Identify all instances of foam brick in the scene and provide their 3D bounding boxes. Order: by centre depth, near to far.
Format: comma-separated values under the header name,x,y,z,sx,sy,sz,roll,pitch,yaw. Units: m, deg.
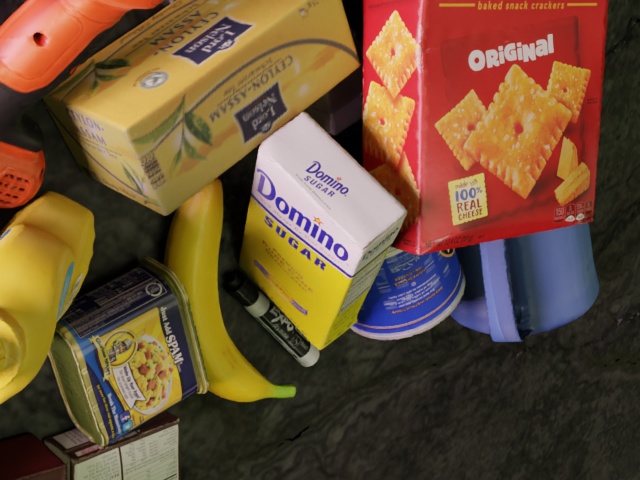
name,x,y,z,sx,sy,sz,roll,pitch,yaw
foam brick,-0.198,0.173,0.684,0.052,0.051,0.078,-10,115,-40

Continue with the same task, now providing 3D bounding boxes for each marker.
name,x,y,z,sx,sy,sz,roll,pitch,yaw
marker,-0.036,0.061,0.814,0.020,0.020,0.121,-53,135,-13

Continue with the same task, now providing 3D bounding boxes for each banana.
name,x,y,z,sx,sy,sz,roll,pitch,yaw
banana,-0.076,0.048,0.755,0.069,0.037,0.198,-31,124,-22

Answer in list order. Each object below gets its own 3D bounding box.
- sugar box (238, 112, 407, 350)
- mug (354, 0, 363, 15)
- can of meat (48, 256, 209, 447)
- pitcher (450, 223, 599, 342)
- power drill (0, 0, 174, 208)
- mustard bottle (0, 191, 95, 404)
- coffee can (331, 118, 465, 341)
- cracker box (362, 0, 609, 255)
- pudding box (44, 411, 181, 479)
name,x,y,z,sx,sy,sz,roll,pitch,yaw
sugar box,-0.005,0.001,0.704,0.048,0.093,0.176,-40,165,-21
mug,0.081,-0.188,0.774,0.081,0.093,0.117,-49,155,-23
can of meat,-0.129,0.076,0.705,0.083,0.058,0.102,-29,126,-30
pitcher,0.149,-0.047,0.861,0.144,0.149,0.243,-25,121,-19
power drill,-0.176,-0.101,0.531,0.188,0.057,0.184,-43,151,18
mustard bottle,-0.163,0.036,0.561,0.058,0.191,0.096,30,98,-11
coffee can,0.043,-0.009,0.799,0.102,0.103,0.140,-42,131,-23
cracker box,0.110,-0.108,0.698,0.163,0.072,0.214,-9,106,-33
pudding box,-0.143,0.180,0.751,0.089,0.039,0.113,-16,120,-40
